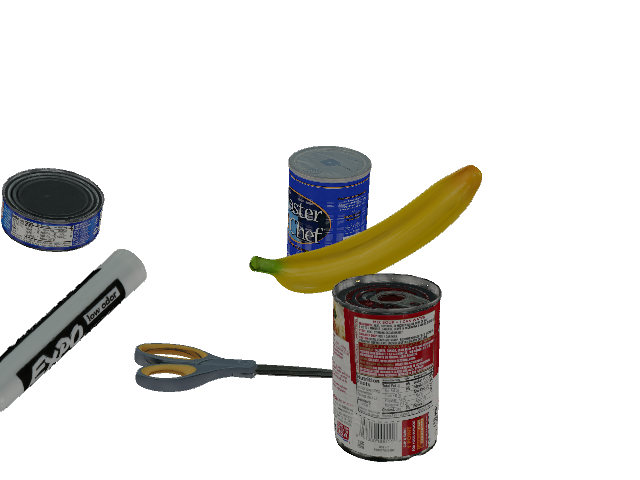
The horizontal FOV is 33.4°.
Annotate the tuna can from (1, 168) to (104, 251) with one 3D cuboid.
[{"bbox_3d":[-0.232,-0.026,0.922,0.086,0.034,0.086,10,32,-7],"label":"tuna can"}]

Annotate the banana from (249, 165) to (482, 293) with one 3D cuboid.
[{"bbox_3d":[0.044,0.000,0.863,0.198,0.037,0.069,-25,-24,7],"label":"banana"}]

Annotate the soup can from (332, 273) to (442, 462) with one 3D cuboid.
[{"bbox_3d":[0.042,0.079,0.673,0.068,0.102,0.068,-1,16,0],"label":"soup can"}]

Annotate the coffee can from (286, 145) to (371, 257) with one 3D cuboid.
[{"bbox_3d":[0.009,-0.035,1.342,0.103,0.140,0.103,2,27,-1],"label":"coffee can"}]

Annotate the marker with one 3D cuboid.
[{"bbox_3d":[-0.117,0.045,0.446,0.020,0.020,0.121,0,35,40],"label":"marker"}]

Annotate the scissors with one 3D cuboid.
[{"bbox_3d":[-0.082,0.124,0.985,0.202,0.016,0.096,8,17,11],"label":"scissors"}]
